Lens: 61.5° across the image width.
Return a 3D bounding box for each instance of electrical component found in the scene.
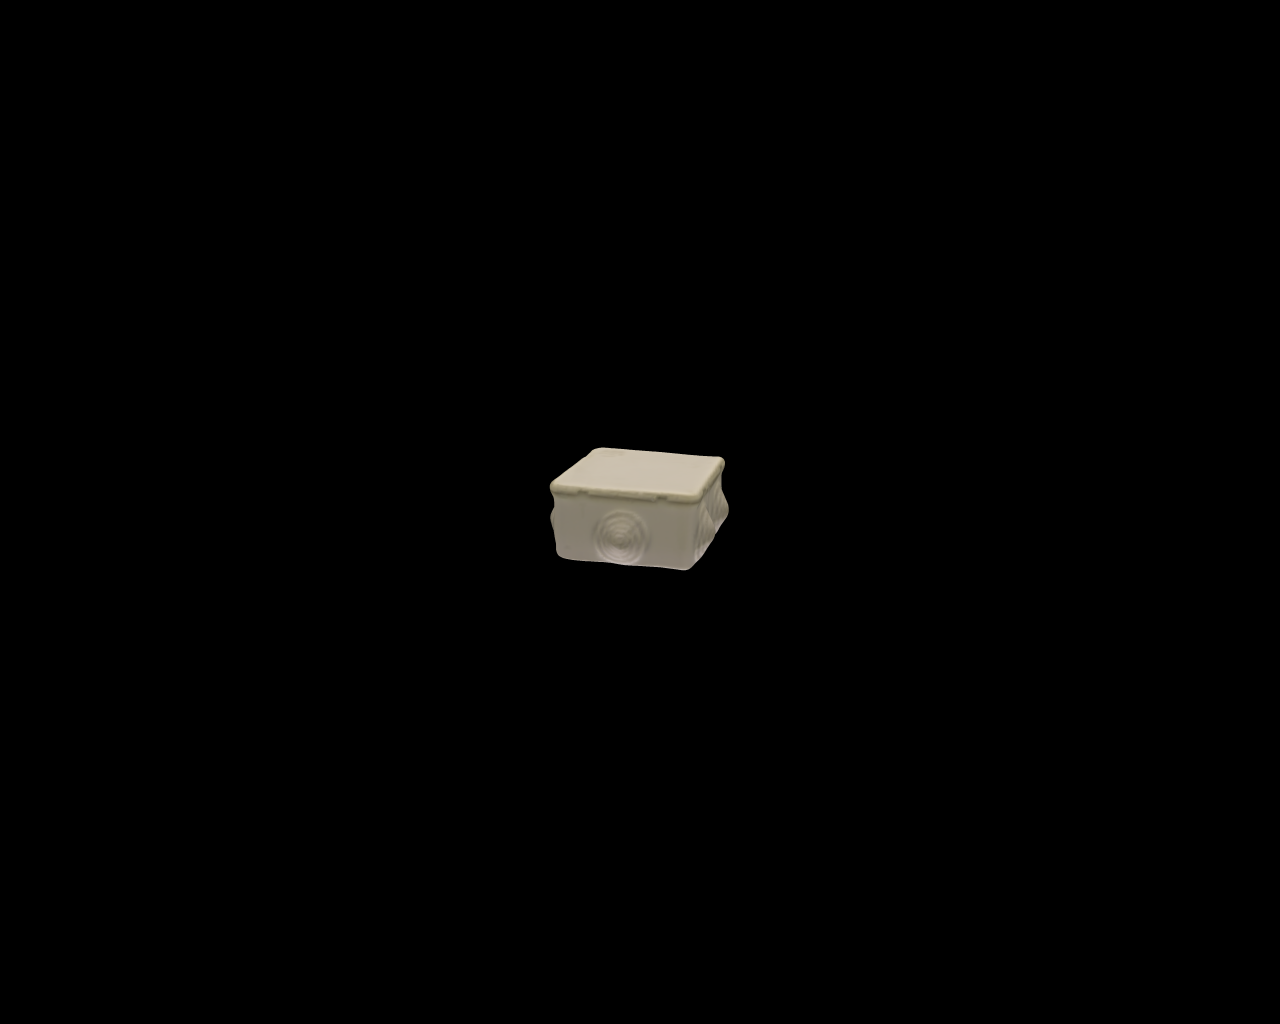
[{"bbox_3d":[0.001,-0.003,0.650,0.100,0.048,0.100,5,19,15],"label":"electrical component"}]
